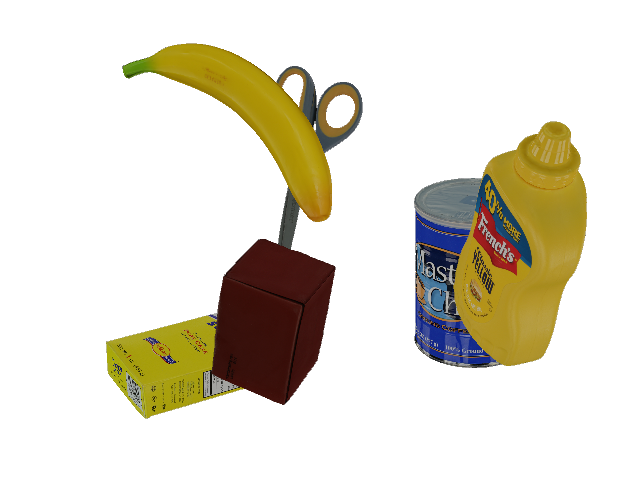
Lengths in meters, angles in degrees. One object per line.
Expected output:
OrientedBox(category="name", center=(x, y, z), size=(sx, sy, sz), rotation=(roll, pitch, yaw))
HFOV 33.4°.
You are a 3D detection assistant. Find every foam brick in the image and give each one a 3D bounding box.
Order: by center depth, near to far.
OrientedBox(category="foam brick", center=(-0.029, 0.048, 0.644), size=(0.053, 0.078, 0.051), rotation=(21, 35, 15))

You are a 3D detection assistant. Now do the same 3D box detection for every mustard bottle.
OrientedBox(category="mustard bottle", center=(0.140, -0.005, 0.735), size=(0.058, 0.096, 0.192), rotation=(-10, -40, -15))

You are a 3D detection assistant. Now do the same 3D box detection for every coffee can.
OrientedBox(category="coffee can", center=(0.135, 0.027, 0.952), size=(0.103, 0.140, 0.103), rotation=(-2, 24, 1))

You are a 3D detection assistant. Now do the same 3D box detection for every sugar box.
OrientedBox(category="sugar box", center=(-0.115, 0.116, 1.070), size=(0.175, 0.048, 0.093), rotation=(-16, 32, -28))

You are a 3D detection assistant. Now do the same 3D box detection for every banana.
OrientedBox(category="banana", center=(-0.055, -0.094, 0.807), size=(0.198, 0.069, 0.037), rotation=(37, -6, 13))

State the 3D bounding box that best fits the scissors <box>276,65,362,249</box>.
OrientedBox(category="scissors", center=(-0.003, -0.067, 1.016), size=(0.096, 0.202, 0.016), rotation=(-5, -3, 5))
